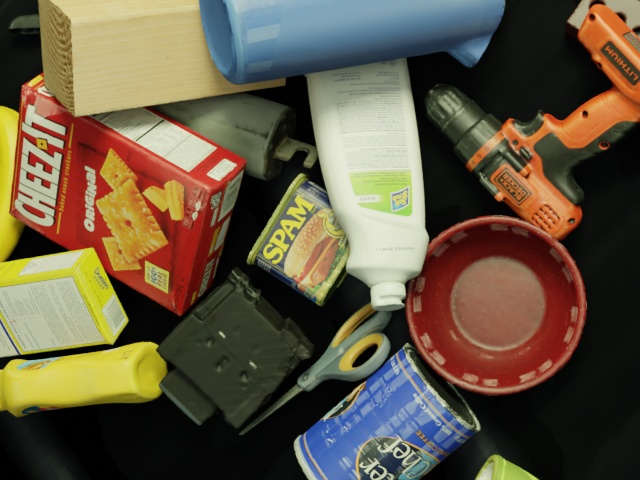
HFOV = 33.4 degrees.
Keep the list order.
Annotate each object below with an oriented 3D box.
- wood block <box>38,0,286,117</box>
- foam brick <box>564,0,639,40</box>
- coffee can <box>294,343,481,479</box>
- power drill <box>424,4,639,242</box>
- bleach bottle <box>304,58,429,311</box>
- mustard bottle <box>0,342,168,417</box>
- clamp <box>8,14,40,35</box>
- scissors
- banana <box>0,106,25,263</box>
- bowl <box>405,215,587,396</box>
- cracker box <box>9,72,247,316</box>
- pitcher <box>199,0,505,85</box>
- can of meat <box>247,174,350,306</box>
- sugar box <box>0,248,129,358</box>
[{"bbox_3d":[-0.140,-0.182,0.971,0.090,0.205,0.091,42,137,48],"label":"wood block"},{"bbox_3d":[0.267,-0.192,0.961,0.078,0.051,0.053,37,97,12],"label":"foam brick"},{"bbox_3d":[0.061,0.179,0.979,0.140,0.102,0.103,-42,80,9],"label":"coffee can"},{"bbox_3d":[0.205,-0.116,0.946,0.184,0.057,0.188,46,122,6],"label":"power drill"},{"bbox_3d":[0.042,-0.060,0.973,0.102,0.068,0.251,-4,74,-4],"label":"bleach bottle"},{"bbox_3d":[-0.254,0.141,1.059,0.192,0.096,0.058,-8,89,13],"label":"mustard bottle"},{"bbox_3d":[-0.236,-0.220,1.091,0.171,0.039,0.120,-41,86,5],"label":"clamp"},{"bbox_3d":[-0.001,0.137,1.009,0.016,0.096,0.202,40,97,-23],"label":"scissors"},{"bbox_3d":[-0.329,-0.053,1.114,0.070,0.037,0.198,2,88,31],"label":"banana"},{"bbox_3d":[0.162,0.059,0.980,0.162,0.055,0.162,0,89,14],"label":"bowl"},{"bbox_3d":[-0.190,-0.048,1.023,0.214,0.072,0.164,29,130,11],"label":"cracker box"},{"bbox_3d":[0.022,-0.219,0.913,0.242,0.145,0.149,-15,48,-17],"label":"pitcher"},{"bbox_3d":[-0.007,0.001,1.023,0.084,0.057,0.102,33,96,10],"label":"can of meat"},{"bbox_3d":[-0.289,0.066,1.066,0.176,0.048,0.093,-7,119,24],"label":"sugar box"}]
